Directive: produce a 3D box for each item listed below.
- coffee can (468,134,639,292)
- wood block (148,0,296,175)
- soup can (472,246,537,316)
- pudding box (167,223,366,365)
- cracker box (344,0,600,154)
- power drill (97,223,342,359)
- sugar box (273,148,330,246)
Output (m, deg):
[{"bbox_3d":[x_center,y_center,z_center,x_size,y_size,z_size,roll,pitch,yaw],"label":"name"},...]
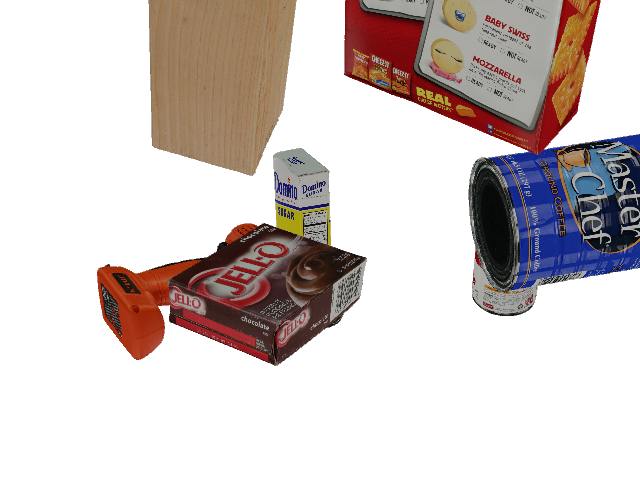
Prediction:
[{"bbox_3d":[0.194,-0.022,0.803,0.140,0.103,0.103,-9,1,-8],"label":"coffee can"},{"bbox_3d":[-0.073,-0.157,0.811,0.091,0.090,0.206,17,-37,5],"label":"wood block"},{"bbox_3d":[0.190,0.017,1.079,0.068,0.102,0.068,-1,36,0],"label":"soup can"},{"bbox_3d":[-0.035,0.033,0.727,0.090,0.039,0.113,20,29,27],"label":"pudding box"},{"bbox_3d":[0.101,-0.182,0.702,0.164,0.214,0.072,27,50,25],"label":"cracker box"},{"bbox_3d":[-0.092,0.049,0.958,0.187,0.057,0.185,-14,25,-26],"label":"power drill"},{"bbox_3d":[-0.022,-0.013,1.282,0.048,0.176,0.093,-13,25,-18],"label":"sugar box"}]
